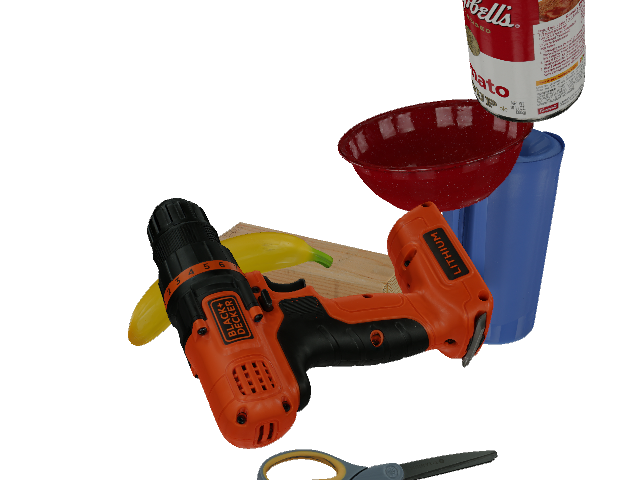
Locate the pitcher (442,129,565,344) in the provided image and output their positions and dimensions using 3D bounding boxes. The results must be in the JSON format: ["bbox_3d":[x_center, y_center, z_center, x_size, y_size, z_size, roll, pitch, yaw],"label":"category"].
[{"bbox_3d":[0.193,-0.004,1.213,0.149,0.243,0.145,-4,26,-8],"label":"pitcher"}]

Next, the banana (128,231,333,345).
[{"bbox_3d":[-0.091,0.036,0.919,0.198,0.069,0.037,-21,31,11],"label":"banana"}]

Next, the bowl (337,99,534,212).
[{"bbox_3d":[0.098,-0.066,0.890,0.162,0.055,0.162,-9,24,4],"label":"bowl"}]

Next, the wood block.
[{"bbox_3d":[-0.017,0.054,1.177,0.206,0.091,0.090,13,24,19],"label":"wood block"}]

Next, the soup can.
[{"bbox_3d":[0.116,-0.125,0.604,0.068,0.068,0.102,0,-37,14],"label":"soup can"}]

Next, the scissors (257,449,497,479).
[{"bbox_3d":[0.050,0.204,0.848,0.201,0.096,0.016,4,-44,-7],"label":"scissors"}]

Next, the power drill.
[{"bbox_3d":[-0.003,0.030,0.665,0.187,0.184,0.057,-13,-38,-18],"label":"power drill"}]
